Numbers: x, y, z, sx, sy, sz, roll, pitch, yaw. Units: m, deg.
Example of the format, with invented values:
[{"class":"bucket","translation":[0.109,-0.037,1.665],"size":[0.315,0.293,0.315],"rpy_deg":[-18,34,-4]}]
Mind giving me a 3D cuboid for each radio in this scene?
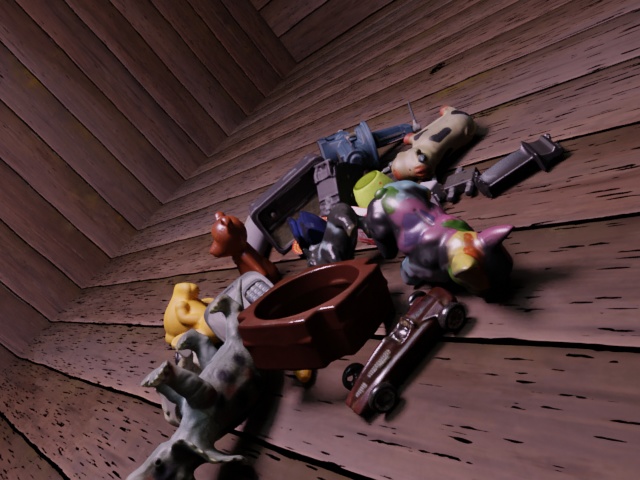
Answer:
[{"class":"radio","translation":[-0.051,-0.091,1.269],"size":[0.229,0.131,0.073],"rpy_deg":[-42,20,-2]}]

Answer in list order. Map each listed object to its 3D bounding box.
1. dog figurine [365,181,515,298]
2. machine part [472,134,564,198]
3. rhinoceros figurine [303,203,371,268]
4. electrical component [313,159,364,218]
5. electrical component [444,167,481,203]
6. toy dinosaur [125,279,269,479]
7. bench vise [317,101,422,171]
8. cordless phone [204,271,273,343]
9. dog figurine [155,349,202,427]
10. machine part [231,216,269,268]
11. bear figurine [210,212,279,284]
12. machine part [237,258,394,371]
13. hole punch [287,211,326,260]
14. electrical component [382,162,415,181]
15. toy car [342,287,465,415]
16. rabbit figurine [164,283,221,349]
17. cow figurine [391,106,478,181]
[{"class":"dog figurine","translation":[0.163,-0.005,0.727],"size":[0.108,0.191,0.219],"rpy_deg":[-39,6,-11]},{"class":"machine part","translation":[0.315,-0.119,0.863],"size":[0.139,0.039,0.084],"rpy_deg":[-31,29,19]},{"class":"rhinoceros figurine","translation":[0.019,0.028,0.951],"size":[0.112,0.073,0.190],"rpy_deg":[33,110,33]},{"class":"electrical component","translation":[0.055,-0.103,1.120],"size":[0.058,0.115,0.134],"rpy_deg":[-17,-12,43]},{"class":"electrical component","translation":[0.254,-0.104,0.950],"size":[0.063,0.021,0.094],"rpy_deg":[-21,29,40]},{"class":"toy dinosaur","translation":[-0.147,0.217,0.834],"size":[0.131,0.192,0.405],"rpy_deg":[-39,8,37]},{"class":"bench vise","translation":[0.121,-0.235,1.293],"size":[0.241,0.128,0.224],"rpy_deg":[-19,14,0]},{"class":"cordless phone","translation":[-0.117,0.150,1.011],"size":[0.146,0.088,0.184],"rpy_deg":[-43,40,-21]},{"class":"dog figurine","translation":[-0.232,0.270,0.976],"size":[0.172,0.121,0.190],"rpy_deg":[-66,8,-24]},{"class":"machine part","translation":[-0.166,-0.001,1.361],"size":[0.079,0.079,0.243],"rpy_deg":[-30,25,24]},{"class":"bear figurine","translation":[-0.180,0.042,1.148],"size":[0.132,0.195,0.120],"rpy_deg":[-46,26,-8]},{"class":"machine part","translation":[-0.006,0.111,0.813],"size":[0.202,0.087,0.201],"rpy_deg":[-10,18,37]},{"class":"hole punch","translation":[-0.002,-0.003,1.065],"size":[0.092,0.115,0.142],"rpy_deg":[-30,24,5]},{"class":"electrical component","translation":[0.154,-0.122,1.113],"size":[0.078,0.045,0.102],"rpy_deg":[-22,29,42]},{"class":"toy car","translation":[0.104,0.140,0.706],"size":[0.202,0.053,0.089],"rpy_deg":[-45,25,-11]},{"class":"rabbit figurine","translation":[-0.250,0.174,1.134],"size":[0.173,0.121,0.162],"rpy_deg":[2,46,32]},{"class":"cow figurine","translation":[0.225,-0.179,1.057],"size":[0.195,0.085,0.127],"rpy_deg":[-37,26,-7]}]
